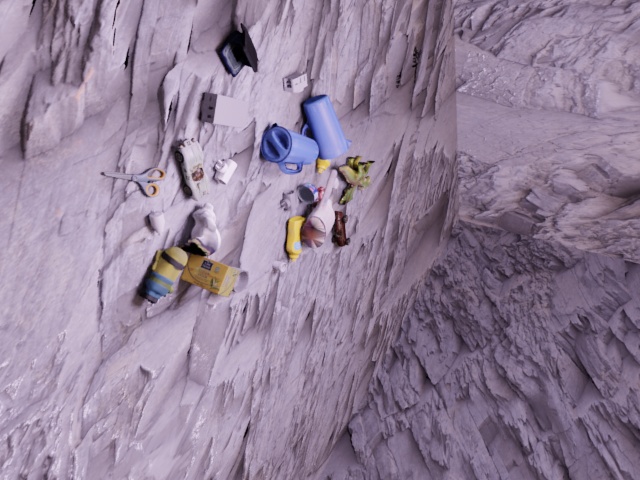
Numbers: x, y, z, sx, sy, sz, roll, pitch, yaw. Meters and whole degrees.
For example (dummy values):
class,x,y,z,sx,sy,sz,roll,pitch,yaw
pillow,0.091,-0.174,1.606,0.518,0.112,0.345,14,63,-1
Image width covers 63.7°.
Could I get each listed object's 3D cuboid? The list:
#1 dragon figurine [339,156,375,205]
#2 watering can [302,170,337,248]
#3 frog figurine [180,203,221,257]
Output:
class,x,y,z,sx,sy,sz,roll,pitch,yaw
dragon figurine,0.154,-0.273,2.447,0.123,0.239,0.414,25,25,24
watering can,0.007,-0.109,2.164,0.104,0.340,0.229,16,34,11
frog figurine,-0.366,-0.031,1.656,0.122,0.163,0.135,24,-32,-7
